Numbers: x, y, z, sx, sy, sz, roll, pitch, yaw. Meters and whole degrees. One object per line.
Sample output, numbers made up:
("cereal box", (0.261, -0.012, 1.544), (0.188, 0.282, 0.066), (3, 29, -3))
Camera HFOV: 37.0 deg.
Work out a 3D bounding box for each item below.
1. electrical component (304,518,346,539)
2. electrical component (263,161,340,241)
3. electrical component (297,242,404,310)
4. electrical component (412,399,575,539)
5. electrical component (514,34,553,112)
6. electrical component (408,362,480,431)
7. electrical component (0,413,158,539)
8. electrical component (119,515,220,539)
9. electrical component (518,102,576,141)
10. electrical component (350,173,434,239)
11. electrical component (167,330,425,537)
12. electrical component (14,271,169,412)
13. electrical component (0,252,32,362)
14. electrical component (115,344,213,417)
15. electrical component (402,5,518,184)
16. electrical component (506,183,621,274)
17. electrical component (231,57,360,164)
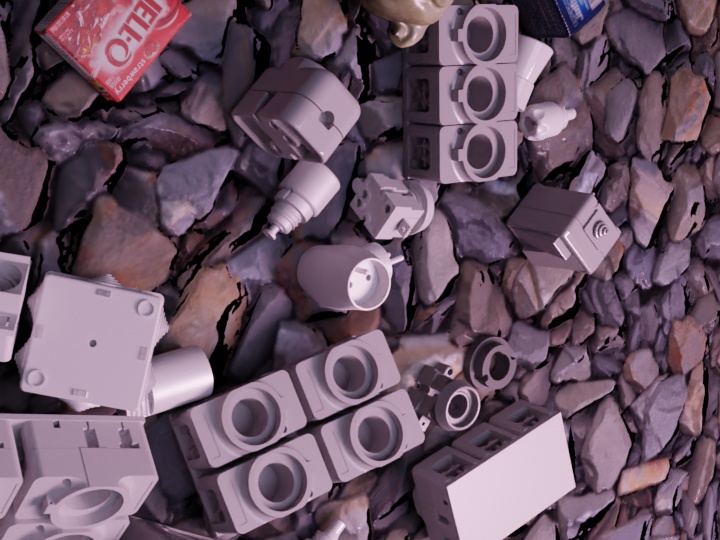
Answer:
("electrical component", (-0.035, 0.249, 0.958), (0.061, 0.035, 0.035), (-52, 124, -19))
("electrical component", (-0.051, -0.057, 0.880), (0.078, 0.040, 0.040), (-51, 124, -16))
("electrical component", (0.000, 0.000, 0.905), (0.079, 0.077, 0.043), (-22, 111, -31))
("electrical component", (0.129, 0.202, 1.049), (0.150, 0.062, 0.089), (-27, 114, -29))
("electrical component", (0.147, -0.180, 0.997), (0.044, 0.044, 0.065), (21, 92, -37))
("electrical component", (0.078, 0.121, 0.999), (0.048, 0.055, 0.066), (39, 76, -34))
("electrical component", (-0.246, 0.155, 0.738), (0.186, 0.060, 0.105), (7, 132, -36))
("electrical component", (-0.128, 0.244, 0.844), (0.109, 0.109, 0.056), (27, 81, -36))
("electrical component", (0.183, -0.145, 1.034), (0.061, 0.035, 0.035), (-18, 109, -34))
("electrical component", (0.031, -0.054, 0.931), (0.055, 0.066, 0.048), (0, 135, -43))
("electrical component", (-0.047, 0.130, 0.886), (0.186, 0.060, 0.105), (-21, 89, -31))
("electrical component", (-0.192, 0.052, 0.771), (0.100, 0.048, 0.099), (13, 86, -13))
("electrical component", (-0.252, 0.025, 0.732), (0.042, 0.081, 0.063), (11, 123, -14))
("electrical component", (-0.159, 0.089, 0.829), (0.081, 0.043, 0.043), (-15, 108, -32))
("electrical component", (0.091, -0.156, 0.948), (0.089, 0.062, 0.150), (-10, 105, -34))
("electrical component", (0.196, -0.036, 1.027), (0.061, 0.096, 0.061), (-52, 124, -15))
("electrical component", (-0.048, -0.124, 0.834), (0.053, 0.095, 0.059), (45, 73, -33))
